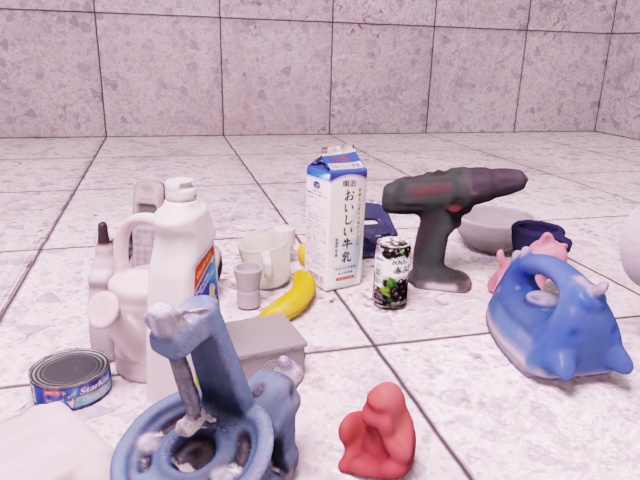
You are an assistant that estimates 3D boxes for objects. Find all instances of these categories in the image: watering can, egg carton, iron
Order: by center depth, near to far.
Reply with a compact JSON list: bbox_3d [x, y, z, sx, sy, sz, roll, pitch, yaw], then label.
[{"bbox_3d":[-0.231,0.198,0.474,0.149,0.069,0.107,17,24,38],"label":"egg carton"},{"bbox_3d":[-0.200,0.065,0.680,0.101,0.194,0.172,0,18,-4],"label":"watering can"},{"bbox_3d":[0.295,0.079,0.762,0.119,0.141,0.258,-2,19,-12],"label":"iron"}]

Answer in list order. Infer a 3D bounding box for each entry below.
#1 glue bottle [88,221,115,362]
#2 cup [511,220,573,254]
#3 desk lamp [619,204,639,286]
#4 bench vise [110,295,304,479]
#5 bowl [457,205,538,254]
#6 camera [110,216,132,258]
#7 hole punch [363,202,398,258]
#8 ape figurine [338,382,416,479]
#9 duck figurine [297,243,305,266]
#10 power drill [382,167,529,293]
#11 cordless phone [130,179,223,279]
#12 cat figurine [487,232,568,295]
[{"bbox_3d":[-0.267,0.061,0.720,0.037,0.173,0.078,1,18,0],"label":"glue bottle"},{"bbox_3d":[0.391,0.023,1.014,0.092,0.095,0.117,-8,21,-27],"label":"cup"},{"bbox_3d":[0.471,0.066,0.703,0.118,0.214,0.202,-5,19,-19],"label":"desk lamp"},{"bbox_3d":[-0.087,0.129,0.456,0.121,0.220,0.207,5,19,10],"label":"bench vise"},{"bbox_3d":[0.351,-0.016,1.162,0.167,0.075,0.167,1,18,0],"label":"bowl"},{"bbox_3d":[-0.302,0.001,1.013,0.143,0.101,0.136,-7,20,-25],"label":"camera"},{"bbox_3d":[0.095,-0.020,1.126,0.109,0.091,0.101,-4,19,-16],"label":"hole punch"},{"bbox_3d":[0.058,0.174,0.533,0.076,0.092,0.077,-8,21,-27],"label":"ape figurine"},{"bbox_3d":[0.010,0.004,1.055,0.105,0.086,0.077,-5,19,-18],"label":"duck figurine"},{"bbox_3d":[0.216,-0.023,0.957,0.229,0.208,0.076,5,19,11],"label":"power drill"},{"bbox_3d":[-0.226,0.002,0.883,0.147,0.185,0.094,5,19,9],"label":"cordless phone"},{"bbox_3d":[0.341,0.040,0.923,0.128,0.118,0.067,1,18,-3],"label":"cat figurine"}]
